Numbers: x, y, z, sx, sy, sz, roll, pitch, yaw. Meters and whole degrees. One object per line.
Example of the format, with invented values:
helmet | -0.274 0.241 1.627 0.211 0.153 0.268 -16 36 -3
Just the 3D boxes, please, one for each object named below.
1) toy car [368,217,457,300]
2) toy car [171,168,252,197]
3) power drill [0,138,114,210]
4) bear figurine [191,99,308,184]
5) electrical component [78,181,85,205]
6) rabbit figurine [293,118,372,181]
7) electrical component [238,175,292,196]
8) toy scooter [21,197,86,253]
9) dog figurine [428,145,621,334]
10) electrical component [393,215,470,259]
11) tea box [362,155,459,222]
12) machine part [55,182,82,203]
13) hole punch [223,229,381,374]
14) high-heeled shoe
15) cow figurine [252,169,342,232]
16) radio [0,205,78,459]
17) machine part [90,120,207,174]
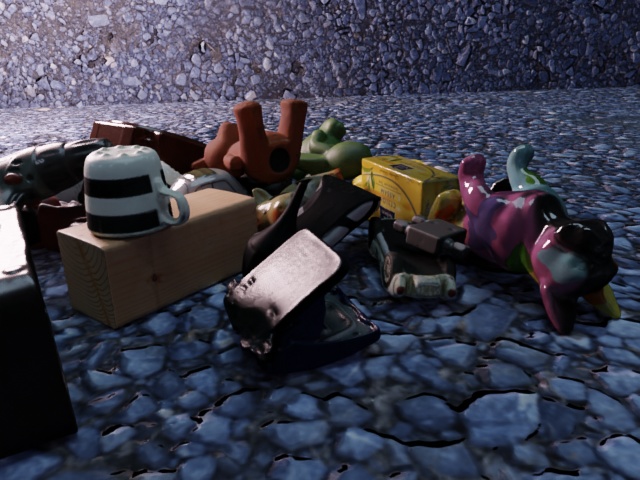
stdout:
toy car | 0.102 0.020 0.631 0.073 0.056 0.202 3 21 -6
toy car | -0.164 -0.052 0.772 0.161 0.102 0.109 -13 23 -34
power drill | -0.366 -0.035 0.633 0.232 0.085 0.207 -11 51 9
bear figurine | -0.115 -0.151 0.826 0.120 0.131 0.196 -13 22 -36
electrical component | -0.271 -0.048 0.723 0.102 0.045 0.078 12 54 -26
rabbit figurine | 0.018 -0.149 0.973 0.159 0.121 0.170 -25 18 -21
electrical component | -0.112 -0.086 0.923 0.115 0.058 0.134 7 22 17
toy scooter | -0.353 -0.030 0.766 0.184 0.075 0.135 7 23 13
dog figurine | 0.224 0.011 0.594 0.108 0.191 0.219 -7 55 -23
electrical component | 0.130 -0.005 0.591 0.063 0.021 0.094 -14 29 -42
tea box | 0.127 -0.061 0.785 0.068 0.098 0.170 -9 20 -23
machine part | -0.426 -0.068 0.865 0.079 0.079 0.243 10 23 29
hole punch | -0.019 0.066 0.496 0.116 0.092 0.142 -37 31 -5
high-heeled shoe | -0.001 -0.002 0.659 0.086 0.145 0.248 29 15 25
cow figurine | -0.030 -0.050 0.769 0.127 0.085 0.195 -15 10 12
radio | -0.263 0.058 0.440 0.073 0.131 0.230 -15 24 -29
machine part | -0.299 -0.153 0.981 0.201 0.087 0.201 15 5 38
